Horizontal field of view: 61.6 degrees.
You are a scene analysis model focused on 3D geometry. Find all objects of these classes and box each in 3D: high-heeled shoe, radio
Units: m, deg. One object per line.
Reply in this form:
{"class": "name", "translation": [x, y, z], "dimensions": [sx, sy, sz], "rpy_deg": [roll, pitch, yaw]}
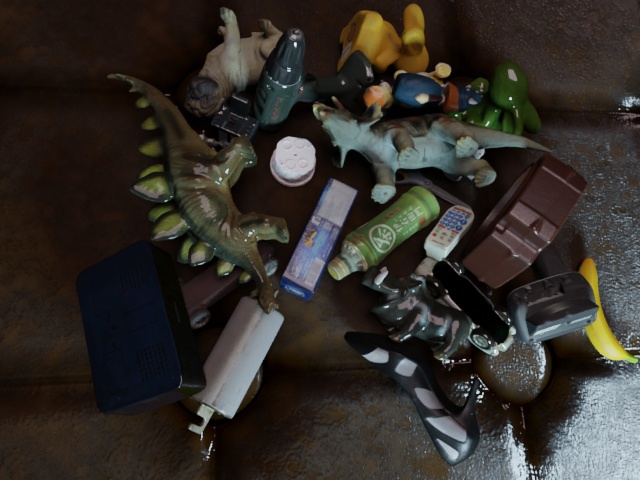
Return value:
{"class": "high-heeled shoe", "translation": [0.137, 0.246, 0.850], "dimensions": [0.249, 0.086, 0.145], "rpy_deg": [21, 97, 15]}
{"class": "radio", "translation": [-0.262, 0.128, 0.773], "dimensions": [0.131, 0.073, 0.230], "rpy_deg": [-25, 65, 5]}

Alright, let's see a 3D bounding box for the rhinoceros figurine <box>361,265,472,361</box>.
{"class": "rhinoceros figurine", "translation": [0.149, 0.111, 0.860], "dimensions": [0.190, 0.073, 0.112], "rpy_deg": [29, 96, 8]}

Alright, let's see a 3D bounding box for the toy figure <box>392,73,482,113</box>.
{"class": "toy figure", "translation": [0.206, -0.256, 0.945], "dimensions": [0.154, 0.058, 0.064], "rpy_deg": [12, 72, -6]}

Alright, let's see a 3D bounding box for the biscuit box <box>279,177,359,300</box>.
{"class": "biscuit box", "translation": [-0.002, -0.003, 0.902], "dimensions": [0.059, 0.062, 0.202], "rpy_deg": [26, 69, -1]}

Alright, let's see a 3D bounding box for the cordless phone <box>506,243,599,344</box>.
{"class": "cordless phone", "translation": [0.382, 0.076, 0.940], "dimensions": [0.147, 0.088, 0.184], "rpy_deg": [-17, 57, -1]}

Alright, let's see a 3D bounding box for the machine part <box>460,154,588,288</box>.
{"class": "machine part", "translation": [0.331, -0.031, 0.894], "dimensions": [0.087, 0.201, 0.201], "rpy_deg": [38, 70, 7]}

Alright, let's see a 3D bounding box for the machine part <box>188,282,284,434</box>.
{"class": "machine part", "translation": [-0.124, 0.175, 0.811], "dimensions": [0.079, 0.079, 0.243], "rpy_deg": [27, 69, 0]}

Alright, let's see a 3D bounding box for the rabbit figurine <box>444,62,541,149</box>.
{"class": "rabbit figurine", "translation": [0.322, -0.242, 0.984], "dimensions": [0.121, 0.170, 0.159], "rpy_deg": [-31, 78, -18]}

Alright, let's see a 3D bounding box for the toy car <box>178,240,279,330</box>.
{"class": "toy car", "translation": [-0.158, 0.063, 0.857], "dimensions": [0.202, 0.053, 0.089], "rpy_deg": [-39, 66, -19]}

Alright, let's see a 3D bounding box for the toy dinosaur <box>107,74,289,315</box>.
{"class": "toy dinosaur", "translation": [-0.187, -0.090, 0.835], "dimensions": [0.199, 0.105, 0.471], "rpy_deg": [-24, 75, -9]}

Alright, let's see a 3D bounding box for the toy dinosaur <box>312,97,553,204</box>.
{"class": "toy dinosaur", "translation": [0.177, -0.172, 0.938], "dimensions": [0.405, 0.131, 0.192], "rpy_deg": [-4, 44, -15]}

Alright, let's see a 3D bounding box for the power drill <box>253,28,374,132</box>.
{"class": "power drill", "translation": [-0.010, -0.275, 0.922], "dimensions": [0.207, 0.232, 0.086], "rpy_deg": [-22, 76, -34]}

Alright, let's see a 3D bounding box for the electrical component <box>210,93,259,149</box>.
{"class": "electrical component", "translation": [-0.144, -0.192, 0.914], "dimensions": [0.075, 0.119, 0.048], "rpy_deg": [25, 68, -3]}

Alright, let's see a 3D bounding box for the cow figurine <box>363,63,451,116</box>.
{"class": "cow figurine", "translation": [0.159, -0.279, 1.018], "dimensions": [0.167, 0.098, 0.068], "rpy_deg": [-11, 96, -2]}

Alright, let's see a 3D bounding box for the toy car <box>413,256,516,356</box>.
{"class": "toy car", "translation": [0.246, 0.106, 0.911], "dimensions": [0.073, 0.056, 0.202], "rpy_deg": [-40, 82, -26]}

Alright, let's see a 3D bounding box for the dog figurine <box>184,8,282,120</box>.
{"class": "dog figurine", "translation": [-0.141, -0.290, 0.972], "dimensions": [0.172, 0.121, 0.190], "rpy_deg": [14, 83, -1]}

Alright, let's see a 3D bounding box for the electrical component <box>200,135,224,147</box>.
{"class": "electrical component", "translation": [-0.208, -0.134, 0.921], "dimensions": [0.078, 0.045, 0.102], "rpy_deg": [10, 69, -8]}

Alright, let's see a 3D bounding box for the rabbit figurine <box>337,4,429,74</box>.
{"class": "rabbit figurine", "translation": [0.137, -0.369, 1.023], "dimensions": [0.173, 0.162, 0.122], "rpy_deg": [20, 55, -21]}
